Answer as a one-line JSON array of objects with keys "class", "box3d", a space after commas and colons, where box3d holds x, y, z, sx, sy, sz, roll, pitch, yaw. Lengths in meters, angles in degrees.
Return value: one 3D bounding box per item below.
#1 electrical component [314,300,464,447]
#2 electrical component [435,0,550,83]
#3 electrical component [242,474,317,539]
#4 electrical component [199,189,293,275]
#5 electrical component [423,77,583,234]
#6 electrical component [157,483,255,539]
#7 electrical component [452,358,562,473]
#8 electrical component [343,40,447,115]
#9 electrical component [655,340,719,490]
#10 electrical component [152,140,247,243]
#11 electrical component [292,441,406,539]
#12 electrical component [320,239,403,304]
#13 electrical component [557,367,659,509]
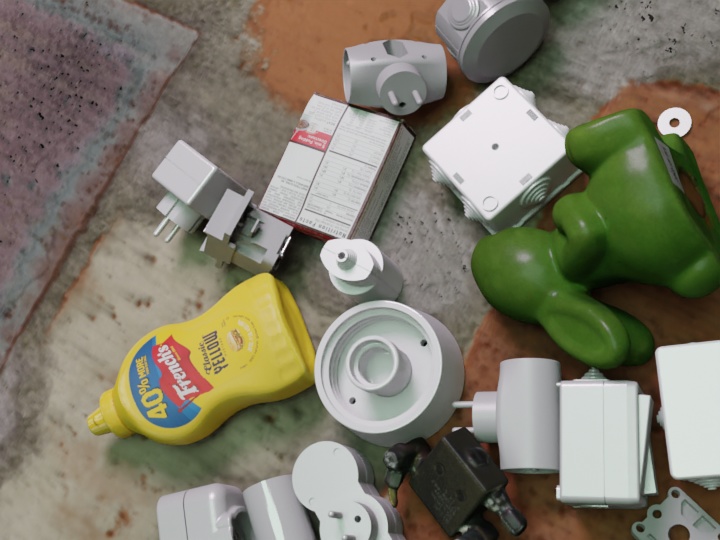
[{"class": "electrical component", "box3d": [0.018, 0.074, 0.800, 0.108, 0.060, 0.108, -5, 73, 19]}, {"class": "electrical component", "box3d": [0.102, -0.189, 0.834, 0.080, 0.080, 0.051, -38, 61, 6]}, {"class": "electrical component", "box3d": [-0.056, 0.198, 0.801, 0.043, 0.043, 0.081, -25, 68, 12]}, {"class": "electrical component", "box3d": [-0.089, -0.026, 0.861, 0.064, 0.081, 0.042, 26, 68, -3]}, {"class": "electrical component", "box3d": [0.108, -0.086, 0.819, 0.100, 0.048, 0.099, -41, 66, 5]}, {"class": "electrical component", "box3d": [-0.111, 0.212, 0.811, 0.059, 0.054, 0.095, -16, 70, 15]}, {"class": "electrical component", "box3d": [0.104, 0.105, 0.769, 0.079, 0.043, 0.077, -4, 74, 19]}, {"class": "electrical component", "box3d": [0.030, -0.146, 0.841, 0.077, 0.043, 0.079, -4, 34, -8]}, {"class": "electrical component", "box3d": [0.249, 0.094, 0.716, 0.100, 0.048, 0.099, -8, 72, 18]}, {"class": "electrical component", "box3d": [-0.143, -0.056, 0.892, 0.047, 0.066, 0.076, 37, 90, 25]}, {"class": "electrical component", "box3d": [-0.004, 0.184, 0.769, 0.052, 0.074, 0.138, -36, 66, 7]}, {"class": "electrical component", "box3d": [0.000, 0.000, 0.816, 0.043, 0.081, 0.043, -5, 73, 19]}, {"class": "electrical component", "box3d": [0.169, 0.113, 0.733, 0.061, 0.062, 0.096, -3, 74, 19]}]
